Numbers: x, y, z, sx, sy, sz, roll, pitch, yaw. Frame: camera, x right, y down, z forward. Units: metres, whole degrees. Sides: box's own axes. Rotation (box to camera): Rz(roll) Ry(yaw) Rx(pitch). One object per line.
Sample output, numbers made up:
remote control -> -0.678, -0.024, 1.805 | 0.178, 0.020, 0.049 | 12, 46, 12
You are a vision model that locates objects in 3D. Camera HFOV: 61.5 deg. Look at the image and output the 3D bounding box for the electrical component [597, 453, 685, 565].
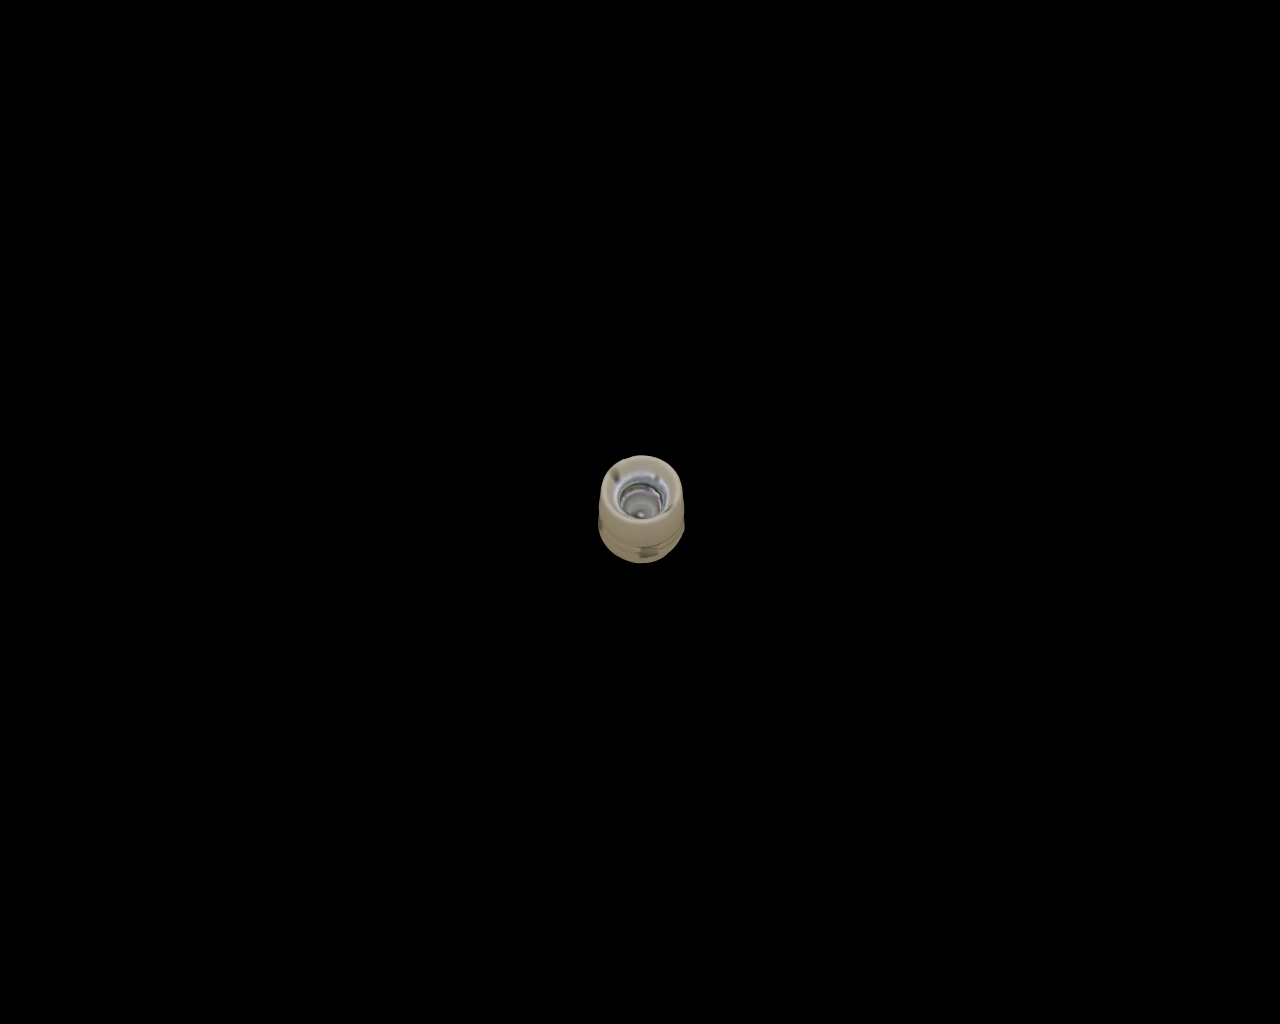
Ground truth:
electrical component -> 0.001, -0.003, 0.650 | 0.055, 0.055, 0.047 | 0, -29, 0
